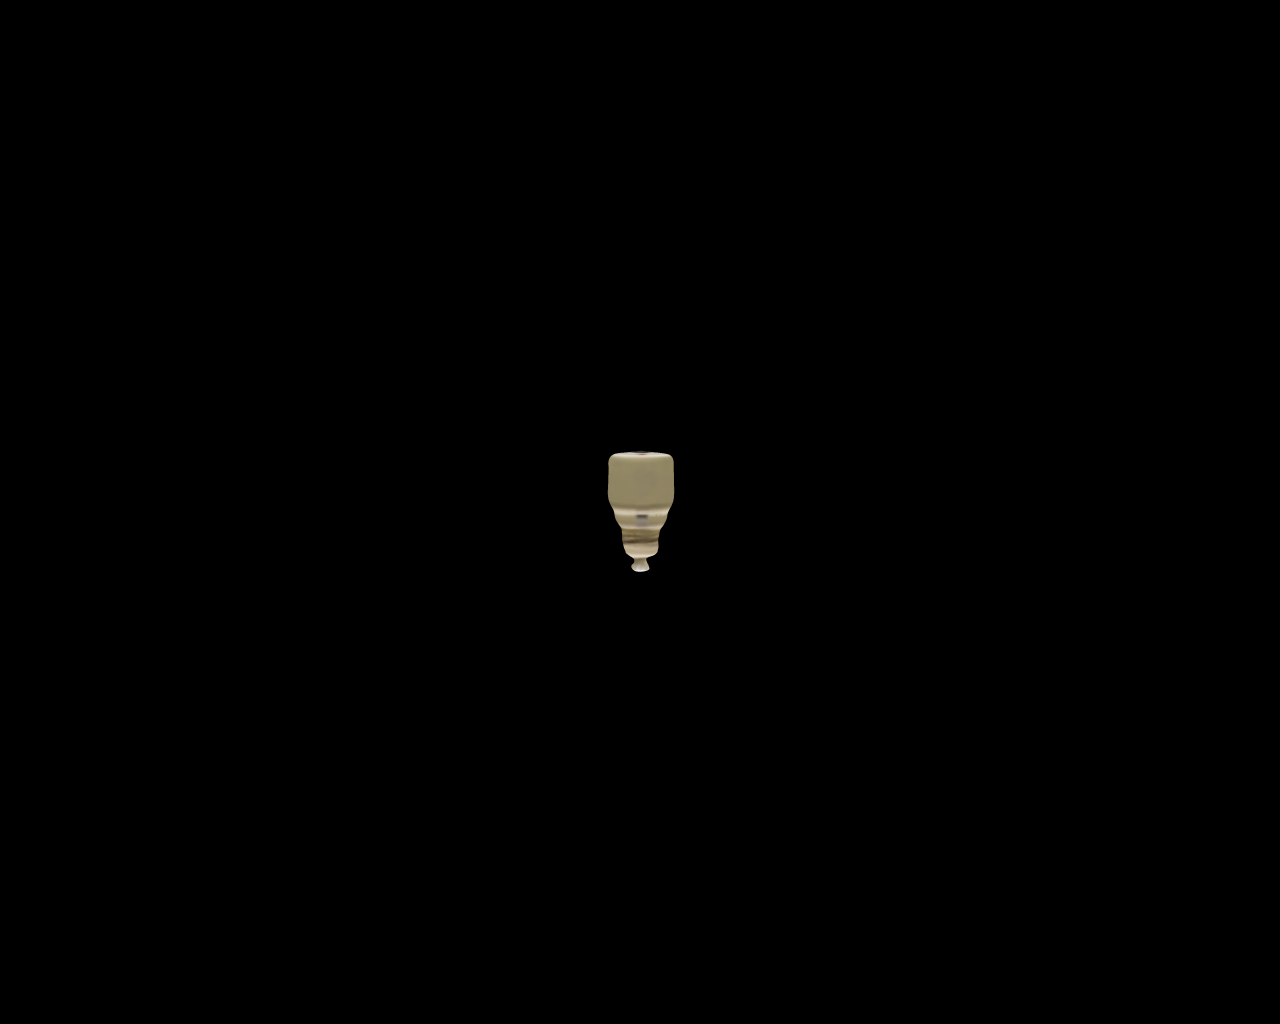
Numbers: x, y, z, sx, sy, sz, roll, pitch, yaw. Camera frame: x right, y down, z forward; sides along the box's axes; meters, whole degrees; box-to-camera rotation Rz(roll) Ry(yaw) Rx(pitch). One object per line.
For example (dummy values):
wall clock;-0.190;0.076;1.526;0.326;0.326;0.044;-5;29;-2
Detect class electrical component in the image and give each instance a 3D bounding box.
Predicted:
electrical component;0.001;-0.003;0.650;0.040;0.078;0.040;0;7;0
